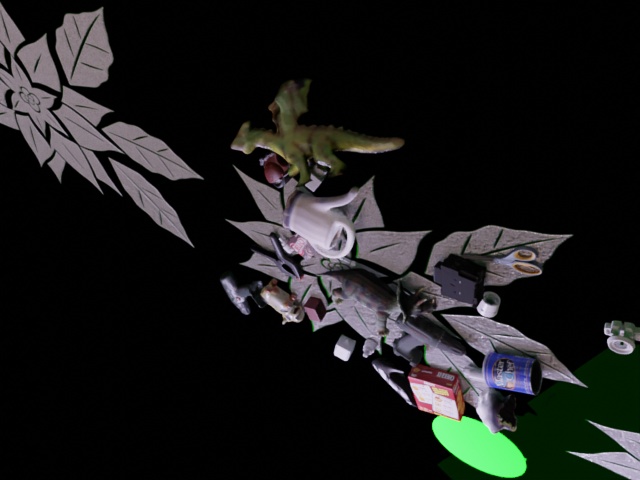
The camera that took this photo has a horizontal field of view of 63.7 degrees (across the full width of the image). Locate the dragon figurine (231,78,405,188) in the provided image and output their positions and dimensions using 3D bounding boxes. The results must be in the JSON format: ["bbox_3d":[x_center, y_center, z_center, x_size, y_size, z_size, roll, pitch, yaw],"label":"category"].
[{"bbox_3d":[-0.025,-0.270,1.241,0.408,0.239,0.124,-17,20,19],"label":"dragon figurine"}]

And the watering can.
[{"bbox_3d":[0.004,-0.073,1.450,0.225,0.106,0.339,27,-35,14],"label":"watering can"}]

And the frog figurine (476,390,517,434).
[{"bbox_3d":[0.564,0.568,1.711,0.123,0.138,0.158,-14,-4,-30],"label":"frog figurine"}]
